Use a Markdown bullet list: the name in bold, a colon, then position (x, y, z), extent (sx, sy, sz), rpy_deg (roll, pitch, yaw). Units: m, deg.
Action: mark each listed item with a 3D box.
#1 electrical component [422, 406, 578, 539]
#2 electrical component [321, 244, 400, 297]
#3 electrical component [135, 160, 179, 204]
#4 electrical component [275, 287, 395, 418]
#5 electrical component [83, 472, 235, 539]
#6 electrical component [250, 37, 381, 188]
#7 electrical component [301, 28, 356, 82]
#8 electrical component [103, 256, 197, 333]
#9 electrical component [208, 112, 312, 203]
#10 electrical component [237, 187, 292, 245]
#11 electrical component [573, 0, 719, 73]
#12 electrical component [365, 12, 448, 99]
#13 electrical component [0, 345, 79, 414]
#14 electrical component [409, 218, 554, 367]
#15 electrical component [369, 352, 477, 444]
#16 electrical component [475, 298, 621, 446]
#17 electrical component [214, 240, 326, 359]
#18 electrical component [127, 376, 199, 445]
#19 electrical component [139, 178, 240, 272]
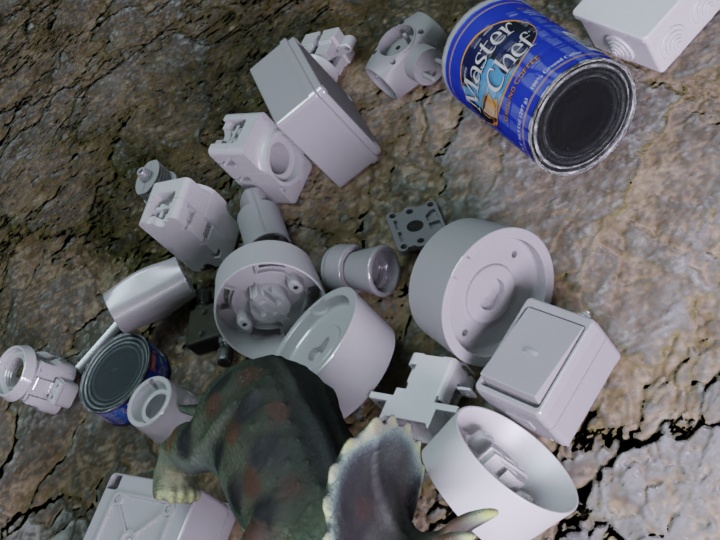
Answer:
- **electrical component**: position (0.091, 0.138, 0.722), extent (0.064, 0.099, 0.099), rpy_deg (-43, 43, 10)
- **electrical component**: position (0.000, 0.000, 0.930), extent (0.055, 0.045, 0.045), rpy_deg (3, 60, 39)
- **electrical component**: position (-0.201, -0.079, 1.115), extent (0.043, 0.081, 0.043), rpy_deg (-20, 48, 24)
- **electrical component**: position (-0.018, 0.074, 0.868), extent (0.108, 0.060, 0.108), rpy_deg (-42, 23, 22)
- **electrical component**: position (-0.171, 0.229, 0.875), extent (0.109, 0.056, 0.108), rpy_deg (0, 59, 37)
- **electrical component**: position (-0.043, -0.151, 1.032), extent (0.056, 0.109, 0.108), rpy_deg (-38, 43, 11)
- **electrical component**: position (-0.041, -0.218, 1.128), extent (0.066, 0.048, 0.055), rpy_deg (-4, 49, 35)
- **electrical component**: position (-0.199, 0.027, 1.040), extent (0.077, 0.079, 0.043), rpy_deg (-28, 78, -4)
- **electrical component**: position (-0.093, -0.108, 1.049), extent (0.056, 0.089, 0.050), rpy_deg (4, 61, 38)
- **electrical component**: position (-0.095, -0.045, 1.037), extent (0.043, 0.043, 0.081), rpy_deg (-34, 44, 11)
- **electrical component**: position (0.246, -0.223, 0.914), extent (0.099, 0.048, 0.100), rpy_deg (-48, 43, -4)
- **electrical component**: position (0.056, -0.203, 1.044), extent (0.077, 0.044, 0.079), rpy_deg (-48, 44, -3)
- **electrical component**: position (-0.327, 0.108, 1.076), extent (0.078, 0.057, 0.058), rpy_deg (22, 86, 44)
- **electrical component**: position (0.087, 0.012, 0.815), extent (0.108, 0.108, 0.060), rpy_deg (-52, 38, -8)
- **electrical component**: position (0.054, 0.099, 0.818), extent (0.081, 0.042, 0.063), rpy_deg (5, 58, 38)
- **electrical component**: position (0.136, 0.065, 0.767), extent (0.062, 0.061, 0.096), rpy_deg (21, 72, 44)
- **electrical component**: position (-0.078, 0.026, 0.934), extent (0.099, 0.099, 0.064), rpy_deg (-32, 39, 13)
- **electrical component**: position (-0.174, 0.127, 0.962), extent (0.055, 0.047, 0.055), rpy_deg (-20, 48, 24)
- **electrical component**: position (-0.164, -0.047, 1.056), extent (0.050, 0.089, 0.055), rpy_deg (-7, 55, 33)
